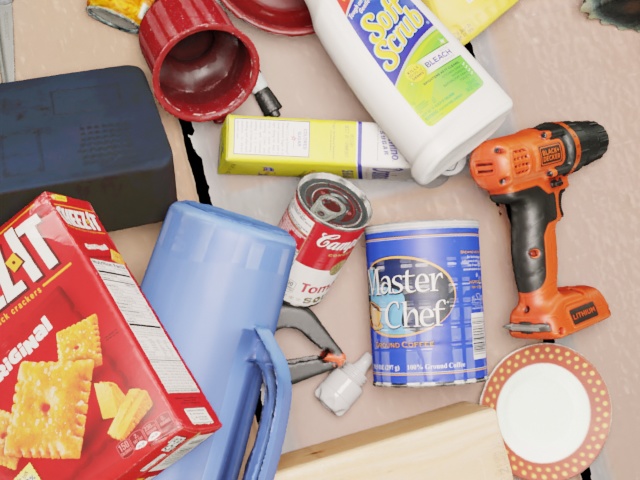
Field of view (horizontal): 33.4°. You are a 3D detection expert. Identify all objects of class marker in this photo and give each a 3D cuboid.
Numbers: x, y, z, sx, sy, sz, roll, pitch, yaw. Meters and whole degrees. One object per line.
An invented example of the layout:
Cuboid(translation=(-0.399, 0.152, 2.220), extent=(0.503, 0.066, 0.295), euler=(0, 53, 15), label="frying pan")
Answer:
Cuboid(translation=(-0.070, -0.164, 0.969), extent=(0.020, 0.020, 0.121), euler=(-31, 92, -10), label="marker")

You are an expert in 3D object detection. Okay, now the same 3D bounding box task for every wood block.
Cuboid(translation=(0.055, 0.213, 0.931), extent=(0.206, 0.091, 0.090), euler=(-14, 88, -10), label="wood block")

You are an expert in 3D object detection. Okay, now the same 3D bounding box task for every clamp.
Cuboid(translation=(-0.066, 0.092, 0.946), extent=(0.171, 0.039, 0.120), euler=(25, 96, -6), label="clamp")

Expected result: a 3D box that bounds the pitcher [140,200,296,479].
Cuboid(translation=(-0.094, 0.099, 0.858), extent=(0.149, 0.145, 0.243), euler=(17, 93, -8), label="pitcher")

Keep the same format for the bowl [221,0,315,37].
Cuboid(translation=(-0.030, -0.257, 0.964), extent=(0.162, 0.055, 0.162), euler=(1, 86, -10), label="bowl")

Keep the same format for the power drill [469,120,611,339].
Cuboid(translation=(0.214, -0.013, 0.969), extent=(0.184, 0.057, 0.187), euler=(-15, 96, -41), label="power drill")

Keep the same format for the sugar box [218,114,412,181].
Cuboid(translation=(0.001, -0.079, 0.939), extent=(0.176, 0.093, 0.048), euler=(4, 86, -9), label="sugar box")

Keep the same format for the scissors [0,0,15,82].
Cuboid(translation=(-0.263, -0.230, 0.943), extent=(0.096, 0.016, 0.202), euler=(-19, 90, -10), label="scissors")

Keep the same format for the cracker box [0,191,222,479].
Cuboid(translation=(-0.199, 0.097, 0.794), extent=(0.164, 0.072, 0.214), euler=(-37, 72, 11), label="cracker box")

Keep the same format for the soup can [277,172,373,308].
Cuboid(translation=(-0.006, 0.001, 0.920), extent=(0.068, 0.102, 0.068), euler=(17, 40, -15), label="soup can")

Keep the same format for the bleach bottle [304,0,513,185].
Cuboid(translation=(0.043, -0.171, 0.893), extent=(0.102, 0.068, 0.251), euler=(-37, 79, -18), label="bleach bottle")

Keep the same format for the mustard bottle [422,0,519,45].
Cuboid(translation=(0.099, -0.275, 0.985), extent=(0.096, 0.058, 0.191), euler=(-40, 94, -7), label="mustard bottle")

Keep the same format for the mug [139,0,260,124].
Cuboid(translation=(-0.105, -0.153, 0.923), extent=(0.093, 0.081, 0.117), euler=(-26, 134, -4), label="mug")

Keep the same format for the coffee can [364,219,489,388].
Cuboid(translation=(0.093, 0.055, 0.941), extent=(0.102, 0.103, 0.140), euler=(-3, 87, -10), label="coffee can")
